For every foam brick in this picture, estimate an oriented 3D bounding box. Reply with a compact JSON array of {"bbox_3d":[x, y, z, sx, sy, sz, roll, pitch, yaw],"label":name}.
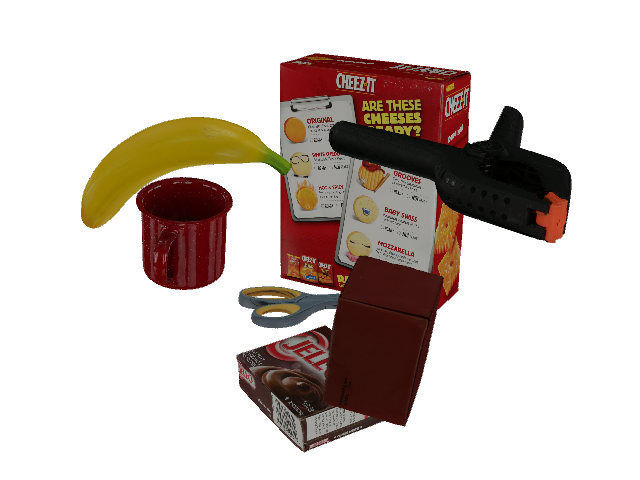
[{"bbox_3d":[0.036,0.057,0.616,0.053,0.078,0.051,15,32,10],"label":"foam brick"}]

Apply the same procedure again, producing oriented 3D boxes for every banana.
[{"bbox_3d":[-0.122,-0.056,0.825,0.198,0.069,0.037,-12,23,28],"label":"banana"}]

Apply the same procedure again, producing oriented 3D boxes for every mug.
[{"bbox_3d":[-0.136,0.001,1.037,0.093,0.081,0.117,9,31,7],"label":"mug"}]

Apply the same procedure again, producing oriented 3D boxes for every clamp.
[{"bbox_3d":[0.105,-0.052,0.765,0.164,0.036,0.210,-5,26,-13],"label":"clamp"}]

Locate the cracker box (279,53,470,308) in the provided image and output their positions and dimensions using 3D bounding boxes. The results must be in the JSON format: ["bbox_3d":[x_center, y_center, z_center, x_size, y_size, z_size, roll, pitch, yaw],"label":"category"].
[{"bbox_3d":[0.048,-0.056,0.983,0.164,0.214,0.072,12,24,28],"label":"cracker box"}]

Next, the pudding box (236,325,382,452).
[{"bbox_3d":[-0.005,0.120,0.885,0.089,0.039,0.114,-17,33,-26],"label":"pudding box"}]

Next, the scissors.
[{"bbox_3d":[0.007,0.075,1.186,0.202,0.016,0.096,3,22,2],"label":"scissors"}]
